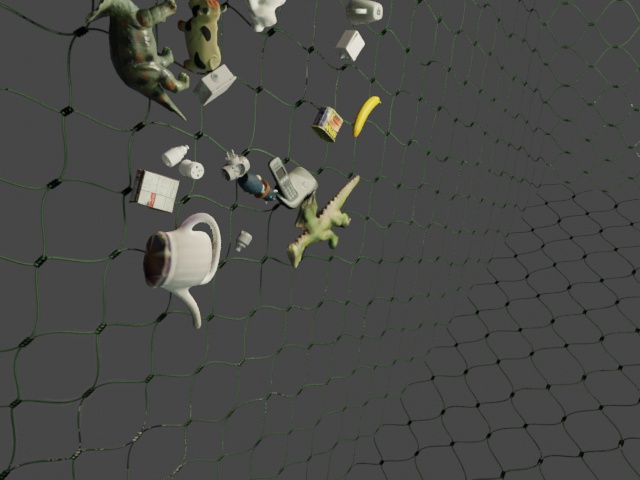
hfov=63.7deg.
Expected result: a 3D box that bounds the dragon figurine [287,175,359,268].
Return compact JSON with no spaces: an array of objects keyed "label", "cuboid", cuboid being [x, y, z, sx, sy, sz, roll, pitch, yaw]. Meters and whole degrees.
[{"label":"dragon figurine","cuboid":[0.005,-0.088,1.746,0.413,0.123,0.239,-63,157,-9]}]

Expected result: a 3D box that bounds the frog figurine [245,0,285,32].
[{"label":"frog figurine","cuboid":[-0.154,-0.665,1.429,0.140,0.123,0.156,-40,169,-43]}]

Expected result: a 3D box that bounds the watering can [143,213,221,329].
[{"label":"watering can","cuboid":[-0.379,0.094,1.422,0.224,0.104,0.345,2,102,-49]}]
